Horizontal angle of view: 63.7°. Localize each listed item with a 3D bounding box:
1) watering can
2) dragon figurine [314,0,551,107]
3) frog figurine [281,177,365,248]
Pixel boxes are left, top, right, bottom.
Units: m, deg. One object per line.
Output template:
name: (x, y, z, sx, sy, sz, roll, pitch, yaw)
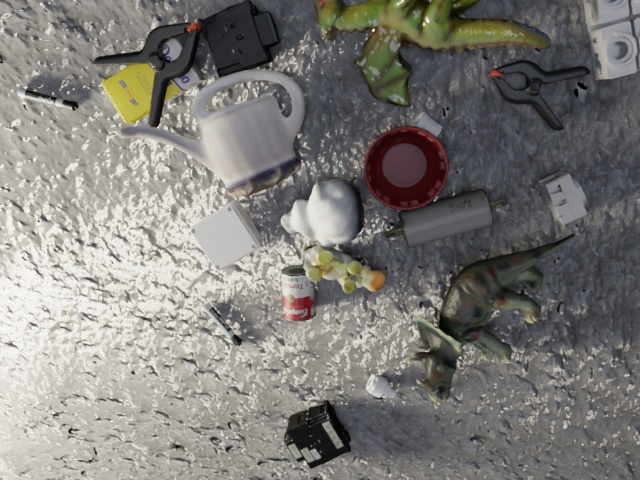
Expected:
watering can: (-0.181, -0.185, 0.979, 0.348, 0.105, 0.222, -23, 101, -3)
dragon figurine: (0.178, -0.358, 0.940, 0.410, 0.125, 0.238, 29, 122, -1)
frog figurine: (0.003, -0.051, 1.003, 0.159, 0.125, 0.134, -8, 124, -5)
